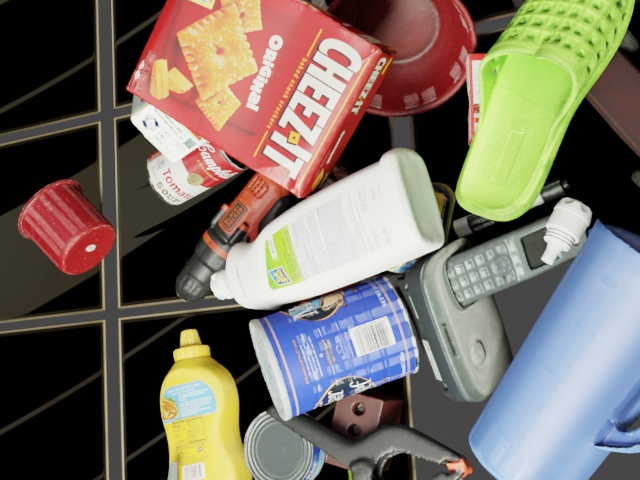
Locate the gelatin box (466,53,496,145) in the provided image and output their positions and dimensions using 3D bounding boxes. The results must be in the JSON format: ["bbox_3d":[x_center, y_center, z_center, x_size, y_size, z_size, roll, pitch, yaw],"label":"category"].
[{"bbox_3d":[0.182,-0.137,1.044,0.073,0.030,0.089,-1,83,2],"label":"gelatin box"}]

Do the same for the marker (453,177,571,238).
[{"bbox_3d":[0.188,-0.032,1.048,0.121,0.020,0.020,-24,73,25],"label":"marker"}]

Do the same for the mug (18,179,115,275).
[{"bbox_3d":[-0.305,-0.004,1.294,0.081,0.093,0.117,43,136,22],"label":"mug"}]

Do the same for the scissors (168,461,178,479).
[{"bbox_3d":[-0.182,0.331,1.183,0.096,0.016,0.202,5,104,40],"label":"scissors"}]

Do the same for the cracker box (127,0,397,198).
[{"bbox_3d":[-0.060,-0.164,1.032,0.214,0.072,0.164,33,106,12],"label":"cracker box"}]

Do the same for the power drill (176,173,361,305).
[{"bbox_3d":[-0.058,0.039,1.157,0.188,0.057,0.184,46,106,26],"label":"power drill"}]

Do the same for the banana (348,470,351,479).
[{"bbox_3d":[0.096,0.290,1.048,0.198,0.037,0.069,20,95,30],"label":"banana"}]

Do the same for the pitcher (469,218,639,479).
[{"bbox_3d":[0.242,0.117,0.933,0.145,0.149,0.243,33,104,7],"label":"pitcher"}]

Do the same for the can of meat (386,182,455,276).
[{"bbox_3d":[0.087,-0.014,1.065,0.058,0.083,0.102,10,89,31],"label":"can of meat"}]

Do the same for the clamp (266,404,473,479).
[{"bbox_3d":[0.041,0.238,1.024,0.210,0.036,0.164,-4,76,23],"label":"clamp"}]

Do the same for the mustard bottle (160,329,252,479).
[{"bbox_3d":[-0.131,0.194,1.178,0.096,0.058,0.191,-19,75,34],"label":"mustard bottle"}]

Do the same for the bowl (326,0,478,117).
[{"bbox_3d":[0.077,-0.206,1.082,0.162,0.162,0.055,-28,32,24],"label":"bowl"}]

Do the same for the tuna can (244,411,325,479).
[{"bbox_3d":[-0.037,0.222,1.135,0.086,0.033,0.086,-4,81,29],"label":"tuna can"}]

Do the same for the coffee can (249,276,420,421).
[{"bbox_3d":[0.013,0.105,1.045,0.140,0.103,0.103,-19,71,-10],"label":"coffee can"}]

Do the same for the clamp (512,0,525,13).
[{"bbox_3d":[0.165,-0.297,1.085,0.120,0.039,0.171,2,86,27],"label":"clamp"}]

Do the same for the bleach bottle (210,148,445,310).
[{"bbox_3d":[-0.007,0.001,1.034,0.251,0.067,0.102,-21,78,32],"label":"bleach bottle"}]

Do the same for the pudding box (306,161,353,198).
[{"bbox_3d":[0.005,-0.062,1.115,0.114,0.089,0.039,38,103,28],"label":"pudding box"}]

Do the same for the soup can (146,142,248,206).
[{"bbox_3d":[-0.138,-0.090,1.212,0.102,0.068,0.068,-26,72,24],"label":"soup can"}]

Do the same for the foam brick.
[{"bbox_3d":[0.045,0.192,1.081,0.053,0.051,0.078,10,89,30],"label":"foam brick"}]
